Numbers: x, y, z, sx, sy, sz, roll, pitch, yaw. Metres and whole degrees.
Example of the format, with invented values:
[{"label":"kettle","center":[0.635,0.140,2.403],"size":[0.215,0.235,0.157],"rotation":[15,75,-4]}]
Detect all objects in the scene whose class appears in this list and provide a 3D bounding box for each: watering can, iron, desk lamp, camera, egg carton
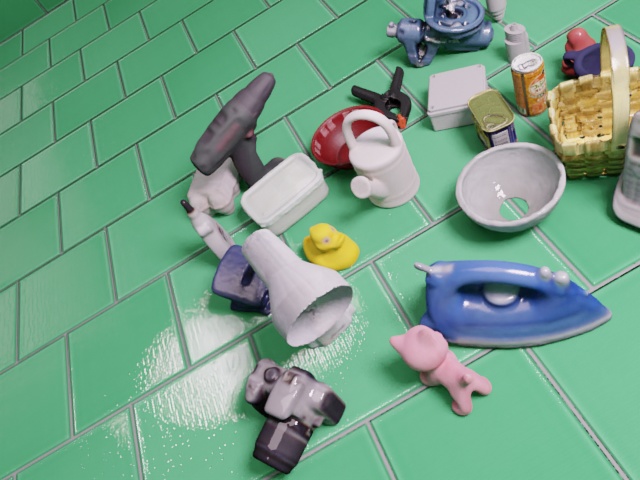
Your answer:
[{"label":"watering can","center":[0.102,-0.145,0.997],"size":[0.100,0.195,0.173],"rotation":[-16,50,17]},{"label":"iron","center":[0.258,0.069,0.789],"size":[0.257,0.142,0.118],"rotation":[-3,55,26]},{"label":"desk lamp","center":[-0.030,0.084,0.878],"size":[0.118,0.214,0.202],"rotation":[-41,48,-6]},{"label":"camera","center":[-0.058,0.257,0.838],"size":[0.142,0.101,0.137],"rotation":[12,62,34]},{"label":"egg carton","center":[-0.220,-0.119,1.230],"size":[0.107,0.070,0.150],"rotation":[-7,53,23]}]

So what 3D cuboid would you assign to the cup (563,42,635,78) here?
[{"label":"cup","center":[0.469,-0.275,0.973],"size":[0.117,0.095,0.092],"rotation":[31,74,40]}]

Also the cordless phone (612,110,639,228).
[{"label":"cordless phone","center":[0.474,-0.087,0.765],"size":[0.147,0.186,0.094],"rotation":[26,70,39]}]

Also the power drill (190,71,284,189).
[{"label":"power drill","center":[-0.140,-0.193,1.150],"size":[0.230,0.209,0.075],"rotation":[-44,48,-9]}]

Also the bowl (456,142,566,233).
[{"label":"bowl","center":[0.307,-0.072,0.917],"size":[0.167,0.075,0.167],"rotation":[-14,50,18]}]

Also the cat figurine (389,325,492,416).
[{"label":"cat figurine","center":[0.161,0.165,0.782],"size":[0.067,0.118,0.127],"rotation":[-46,48,-11]}]

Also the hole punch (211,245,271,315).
[{"label":"hole punch","center":[-0.124,0.068,1.022],"size":[0.100,0.091,0.109],"rotation":[3,57,29]}]

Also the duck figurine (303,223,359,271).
[{"label":"duck figurine","center":[0.009,0.004,1.006],"size":[0.104,0.086,0.077],"rotation":[10,61,33]}]

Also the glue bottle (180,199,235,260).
[{"label":"glue bottle","center":[-0.211,-0.020,1.079],"size":[0.037,0.174,0.078],"rotation":[-33,47,1]}]

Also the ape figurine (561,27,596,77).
[{"label":"ape figurine","center":[0.465,-0.342,1.028],"size":[0.078,0.092,0.076],"rotation":[-38,47,-3]}]

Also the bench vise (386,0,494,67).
[{"label":"bench vise","center":[0.229,-0.455,1.150],"size":[0.207,0.220,0.121],"rotation":[-19,49,14]}]
